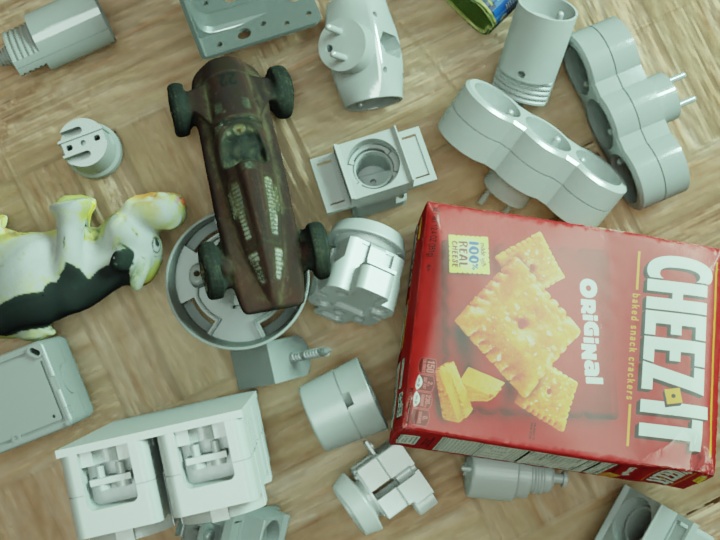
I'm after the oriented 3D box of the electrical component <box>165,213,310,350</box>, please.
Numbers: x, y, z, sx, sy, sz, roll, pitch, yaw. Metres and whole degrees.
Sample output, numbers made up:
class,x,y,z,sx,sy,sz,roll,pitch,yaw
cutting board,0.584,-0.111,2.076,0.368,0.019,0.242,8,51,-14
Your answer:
class,x,y,z,sx,sy,sz,roll,pitch,yaw
electrical component,-0.085,0.007,0.758,0.099,0.064,0.099,0,86,-2

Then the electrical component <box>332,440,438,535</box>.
class,x,y,z,sx,sy,sz,roll,pitch,yaw
electrical component,0.014,0.155,0.765,0.055,0.048,0.066,-34,89,-11

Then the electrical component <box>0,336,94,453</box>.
class,x,y,z,sx,sy,sz,roll,pitch,yaw
electrical component,-0.245,0.092,0.751,0.096,0.061,0.061,-22,90,4

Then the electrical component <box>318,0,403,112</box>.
class,x,y,z,sx,sy,sz,roll,pitch,yaw
electrical component,-0.004,-0.157,0.765,0.043,0.079,0.077,-11,87,25

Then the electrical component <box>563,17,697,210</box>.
class,x,y,z,sx,sy,sz,roll,pitch,yaw
electrical component,0.208,-0.120,0.784,0.074,0.052,0.138,-23,88,-4

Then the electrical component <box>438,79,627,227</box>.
class,x,y,z,sx,sy,sz,roll,pitch,yaw
electrical component,0.115,-0.070,0.778,0.138,0.052,0.073,33,118,-4

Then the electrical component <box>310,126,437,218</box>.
class,x,y,z,sx,sy,sz,roll,pitch,yaw
electrical component,0.009,-0.067,0.766,0.081,0.063,0.042,-17,76,-4

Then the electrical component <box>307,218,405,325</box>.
class,x,y,z,sx,sy,sz,roll,pitch,yaw
electrical component,0.000,0.000,0.761,0.058,0.078,0.057,24,66,-19

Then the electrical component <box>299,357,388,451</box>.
class,x,y,z,sx,sy,sz,roll,pitch,yaw
electrical component,-0.012,0.096,0.763,0.047,0.055,0.055,-24,88,0

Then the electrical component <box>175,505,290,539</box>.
class,x,y,z,sx,sy,sz,roll,pitch,yaw
electrical component,-0.099,0.223,0.746,0.063,0.079,0.121,12,87,20

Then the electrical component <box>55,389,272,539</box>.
class,x,y,z,sx,sy,sz,roll,pitch,yaw
electrical component,-0.116,0.123,0.690,0.105,0.186,0.060,-12,88,-3

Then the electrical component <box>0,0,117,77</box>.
class,x,y,z,sx,sy,sz,roll,pitch,yaw
electrical component,-0.221,-0.167,0.771,0.081,0.043,0.043,-25,89,-3

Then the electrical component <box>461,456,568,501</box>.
class,x,y,z,sx,sy,sz,roll,pitch,yaw
electrical component,0.109,0.146,0.772,0.078,0.040,0.040,7,87,-3

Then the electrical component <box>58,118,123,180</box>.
class,x,y,z,sx,sy,sz,roll,pitch,yaw
electrical component,-0.193,-0.087,0.767,0.040,0.046,0.040,0,87,-3

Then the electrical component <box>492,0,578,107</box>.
class,x,y,z,sx,sy,sz,roll,pitch,yaw
electrical component,0.124,-0.153,0.777,0.043,0.043,0.081,13,128,-2

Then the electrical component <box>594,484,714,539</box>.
class,x,y,z,sx,sy,sz,roll,pitch,yaw
electrical component,0.192,0.224,0.759,0.063,0.079,0.121,32,86,-23
